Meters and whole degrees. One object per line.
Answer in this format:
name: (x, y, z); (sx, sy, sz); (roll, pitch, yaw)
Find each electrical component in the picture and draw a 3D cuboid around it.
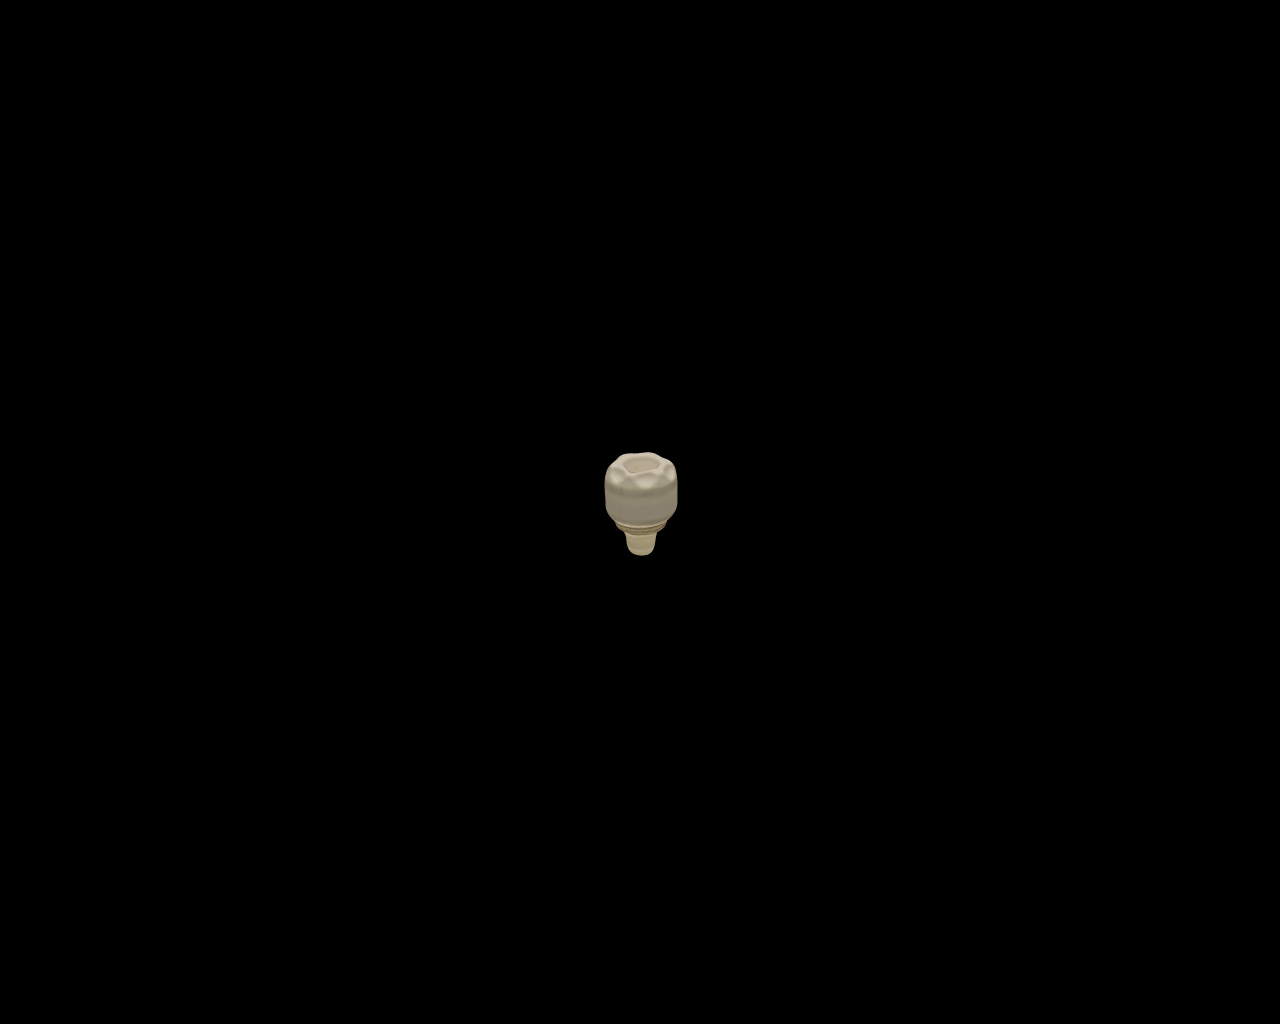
electrical component: (0.001, -0.003, 0.650); (0.043, 0.062, 0.043); (0, 26, 0)
